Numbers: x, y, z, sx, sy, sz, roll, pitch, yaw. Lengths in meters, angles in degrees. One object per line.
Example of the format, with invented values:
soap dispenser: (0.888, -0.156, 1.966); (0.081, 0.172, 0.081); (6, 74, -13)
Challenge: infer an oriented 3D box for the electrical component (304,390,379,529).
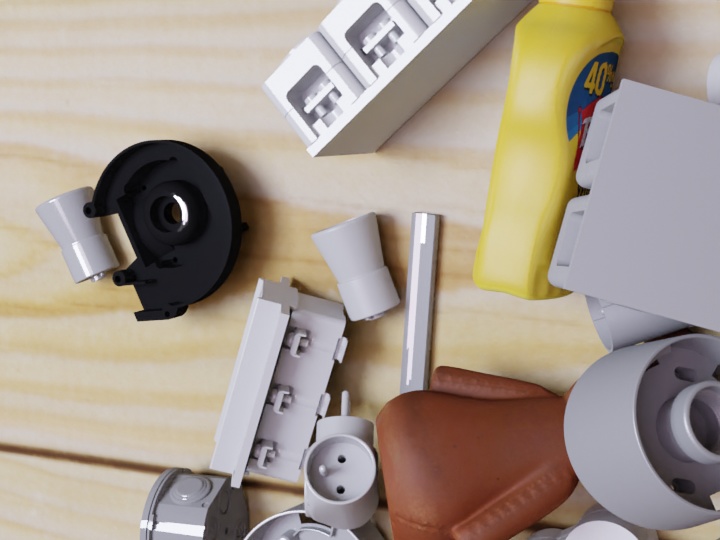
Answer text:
electrical component: (-0.010, 0.117, 0.680); (0.044, 0.077, 0.079); (1, 66, 3)

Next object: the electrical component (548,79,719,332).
electrical component: (0.202, -0.017, 0.550); (0.186, 0.060, 0.105); (16, 91, -1)

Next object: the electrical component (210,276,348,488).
electrical component: (-0.053, 0.075, 0.713); (0.063, 0.078, 0.121); (15, 105, -8)

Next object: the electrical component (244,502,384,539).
electrical component: (-0.031, 0.206, 0.725); (0.099, 0.064, 0.099); (4, 99, 24)

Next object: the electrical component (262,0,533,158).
electrical component: (0.023, -0.140, 0.638); (0.150, 0.089, 0.061); (-42, 79, 24)

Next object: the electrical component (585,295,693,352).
electrical component: (0.172, 0.013, 0.604); (0.081, 0.043, 0.043); (-18, 89, 1)

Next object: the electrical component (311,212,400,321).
electrical component: (0.000, 0.000, 0.695); (0.044, 0.044, 0.065); (-19, 94, 26)

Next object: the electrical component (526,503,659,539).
electrical component: (0.111, 0.193, 0.652); (0.138, 0.074, 0.052); (-32, 84, 25)

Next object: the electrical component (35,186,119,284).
electrical component: (-0.204, -0.023, 0.786); (0.044, 0.044, 0.065); (-23, 92, 26)

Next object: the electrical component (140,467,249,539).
electrical component: (-0.116, 0.180, 0.753); (0.051, 0.080, 0.080); (1, 98, 19)

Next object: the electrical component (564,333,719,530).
electrical component: (0.164, 0.082, 0.551); (0.099, 0.099, 0.064); (61, 156, 6)

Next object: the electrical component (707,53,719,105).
electrical component: (0.219, -0.098, 0.571); (0.055, 0.066, 0.048); (-1, 97, 45)
